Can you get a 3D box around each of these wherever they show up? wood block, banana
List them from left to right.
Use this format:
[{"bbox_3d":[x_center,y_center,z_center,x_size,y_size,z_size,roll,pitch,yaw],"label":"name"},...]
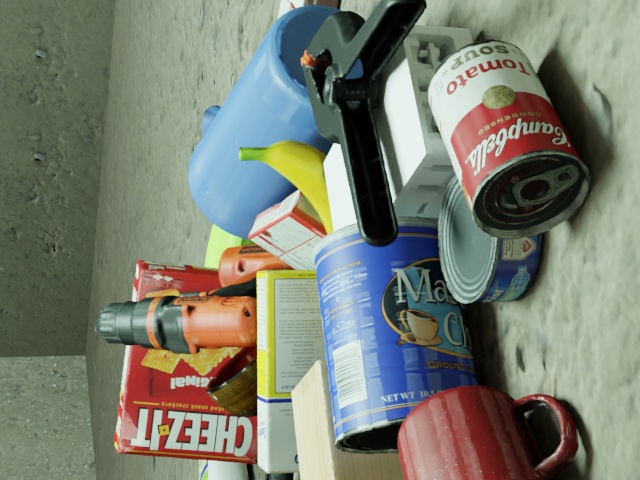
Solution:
[{"bbox_3d":[0.008,-0.010,0.901,0.198,0.070,0.037,60,-168,-16],"label":"banana"},{"bbox_3d":[0.041,0.199,0.791,0.090,0.090,0.206,122,144,-61],"label":"wood block"}]

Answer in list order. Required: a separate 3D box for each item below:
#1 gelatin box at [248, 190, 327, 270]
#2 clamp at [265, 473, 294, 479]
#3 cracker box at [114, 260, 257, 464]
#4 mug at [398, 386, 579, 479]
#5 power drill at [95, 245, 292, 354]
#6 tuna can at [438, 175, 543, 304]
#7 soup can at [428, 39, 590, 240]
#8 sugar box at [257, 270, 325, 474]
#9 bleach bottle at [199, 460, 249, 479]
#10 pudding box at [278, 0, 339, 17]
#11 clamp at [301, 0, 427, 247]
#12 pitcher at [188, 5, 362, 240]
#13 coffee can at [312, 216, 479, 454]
[{"bbox_3d":[-0.013,-0.005,0.968,0.089,0.073,0.030,-28,33,56],"label":"gelatin box"},{"bbox_3d":[-0.039,0.223,1.125,0.120,0.039,0.171,-88,1,-61],"label":"clamp"},{"bbox_3d":[-0.138,0.138,1.210,0.072,0.164,0.214,-152,70,-77],"label":"cracker box"},{"bbox_3d":[0.100,0.134,0.629,0.117,0.093,0.081,-44,33,23],"label":"mug"},{"bbox_3d":[-0.107,0.059,1.065,0.187,0.185,0.057,-39,-57,-59],"label":"power drill"},{"bbox_3d":[0.107,-0.002,0.679,0.086,0.033,0.086,180,90,-73],"label":"tuna can"},{"bbox_3d":[0.107,-0.060,0.623,0.069,0.068,0.102,108,156,-45],"label":"soup can"},{"bbox_3d":[-0.008,0.115,0.949,0.048,0.093,0.176,180,91,-75],"label":"sugar box"},{"bbox_3d":[-0.129,0.278,1.389,0.103,0.068,0.251,114,153,-52],"label":"bleach bottle"},{"bbox_3d":[-0.010,-0.244,1.056,0.090,0.039,0.114,-115,32,-56],"label":"pudding box"},{"bbox_3d":[0.023,-0.094,0.737,0.210,0.036,0.164,-135,47,-69],"label":"clamp"},{"bbox_3d":[-0.024,-0.096,0.978,0.243,0.149,0.145,130,153,-59],"label":"pitcher"},{"bbox_3d":[0.053,0.068,0.736,0.103,0.102,0.140,125,141,-62],"label":"coffee can"}]
